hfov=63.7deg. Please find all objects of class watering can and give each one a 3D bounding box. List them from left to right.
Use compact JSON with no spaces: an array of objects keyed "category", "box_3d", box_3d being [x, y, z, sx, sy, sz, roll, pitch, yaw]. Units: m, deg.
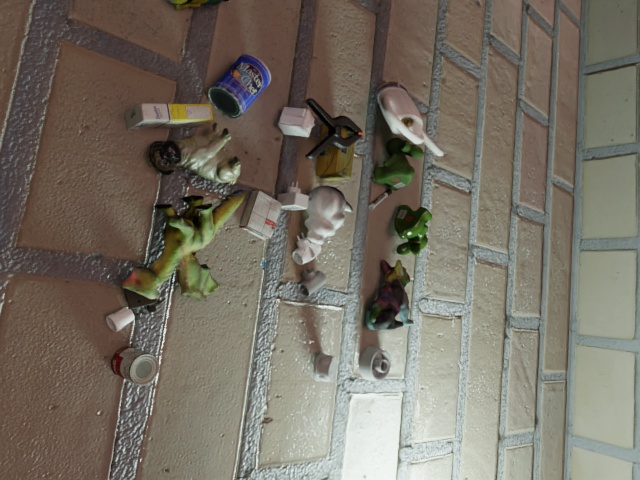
[{"category":"watering can","box_3d":[0.297,-0.405,1.741,0.103,0.229,0.345,-35,-31,27]}]

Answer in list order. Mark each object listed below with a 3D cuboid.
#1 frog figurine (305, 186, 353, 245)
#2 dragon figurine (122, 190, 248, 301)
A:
[{"category":"frog figurine","box_3d":[0.005,-0.075,1.485,0.138,0.162,0.120,33,-27,14]},{"category":"dragon figurine","box_3d":[-0.292,0.023,1.234,0.122,0.240,0.414,7,16,33]}]
